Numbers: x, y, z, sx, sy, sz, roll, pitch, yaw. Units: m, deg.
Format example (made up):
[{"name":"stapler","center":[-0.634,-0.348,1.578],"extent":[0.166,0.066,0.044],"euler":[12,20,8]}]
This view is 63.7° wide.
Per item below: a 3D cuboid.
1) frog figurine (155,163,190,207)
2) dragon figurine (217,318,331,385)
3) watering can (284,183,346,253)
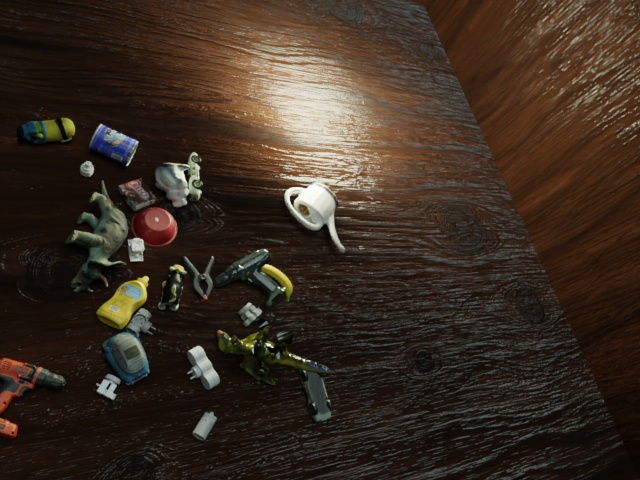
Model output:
[{"name":"frog figurine","center":[-0.548,-0.203,1.903],"extent":[0.137,0.160,0.122],"euler":[4,-1,21]},{"name":"dragon figurine","center":[-0.167,0.388,1.665],"extent":[0.412,0.237,0.125],"euler":[26,49,13]},{"name":"watering can","center":[0.007,-0.109,2.173],"extent":[0.229,0.347,0.102],"euler":[-51,2,-42]}]
